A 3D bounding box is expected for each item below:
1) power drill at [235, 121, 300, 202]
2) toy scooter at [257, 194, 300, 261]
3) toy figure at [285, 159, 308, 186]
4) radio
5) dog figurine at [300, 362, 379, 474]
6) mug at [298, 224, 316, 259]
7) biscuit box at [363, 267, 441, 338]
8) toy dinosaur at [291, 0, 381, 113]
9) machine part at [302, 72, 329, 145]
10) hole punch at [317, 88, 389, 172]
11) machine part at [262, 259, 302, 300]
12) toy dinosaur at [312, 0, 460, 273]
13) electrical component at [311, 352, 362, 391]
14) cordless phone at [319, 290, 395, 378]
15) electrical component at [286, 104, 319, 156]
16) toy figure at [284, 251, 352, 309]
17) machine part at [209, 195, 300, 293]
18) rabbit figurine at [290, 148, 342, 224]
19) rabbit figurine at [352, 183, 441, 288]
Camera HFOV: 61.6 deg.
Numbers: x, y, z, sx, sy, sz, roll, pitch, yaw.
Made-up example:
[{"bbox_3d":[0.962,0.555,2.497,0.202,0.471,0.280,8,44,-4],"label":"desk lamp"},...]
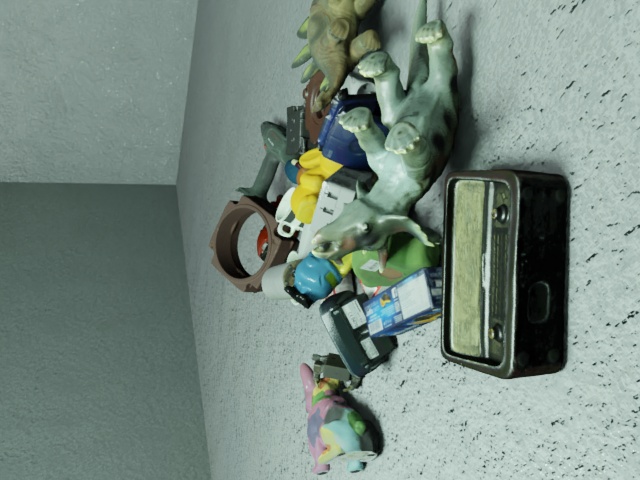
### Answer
[{"bbox_3d":[-0.139,-0.199,1.403,0.207,0.086,0.232,-58,34,4],"label":"power drill"},{"bbox_3d":[-0.106,-0.037,1.355,0.184,0.075,0.135,-51,45,28],"label":"toy scooter"},{"bbox_3d":[-0.035,-0.145,1.219,0.058,0.064,0.155,-53,34,3],"label":"toy figure"},{"bbox_3d":[0.203,0.035,0.607,0.131,0.073,0.229,-172,81,-69],"label":"radio"},{"bbox_3d":[0.025,0.325,1.035,0.191,0.108,0.219,113,150,-48],"label":"dog figurine"},{"bbox_3d":[-0.002,-0.003,1.119,0.109,0.081,0.107,126,147,-64],"label":"mug"},{"bbox_3d":[0.134,0.097,0.801,0.202,0.063,0.059,134,130,-61],"label":"biscuit box"},{"bbox_3d":[0.027,-0.389,0.927,0.198,0.105,0.471,-35,38,53],"label":"toy dinosaur"},{"bbox_3d":[0.018,-0.274,1.086,0.179,0.056,0.179,178,90,-68],"label":"machine part"},{"bbox_3d":[0.066,-0.176,0.899,0.092,0.116,0.142,67,151,26],"label":"hole punch"},{"bbox_3d":[-0.063,0.083,1.099,0.243,0.079,0.079,160,108,-69],"label":"machine part"},{"bbox_3d":[0.124,-0.141,0.704,0.131,0.192,0.405,10,60,31],"label":"toy dinosaur"},{"bbox_3d":[0.031,0.254,1.036,0.078,0.102,0.045,-73,-9,-79],"label":"electrical component"},{"bbox_3d":[0.053,0.163,0.971,0.146,0.089,0.184,61,171,3],"label":"cordless phone"},{"bbox_3d":[-0.040,-0.249,1.230,0.134,0.058,0.114,-163,75,-67],"label":"electrical component"},{"bbox_3d":[0.016,0.043,0.958,0.082,0.180,0.089,39,165,8],"label":"toy figure"},{"bbox_3d":[-0.162,0.009,1.284,0.201,0.087,0.201,37,108,30],"label":"machine part"},{"bbox_3d":[0.021,-0.121,1.050,0.173,0.122,0.162,-64,22,24],"label":"rabbit figurine"},{"bbox_3d":[0.111,-0.018,0.833,0.159,0.121,0.170,116,165,-61],"label":"rabbit figurine"}]
